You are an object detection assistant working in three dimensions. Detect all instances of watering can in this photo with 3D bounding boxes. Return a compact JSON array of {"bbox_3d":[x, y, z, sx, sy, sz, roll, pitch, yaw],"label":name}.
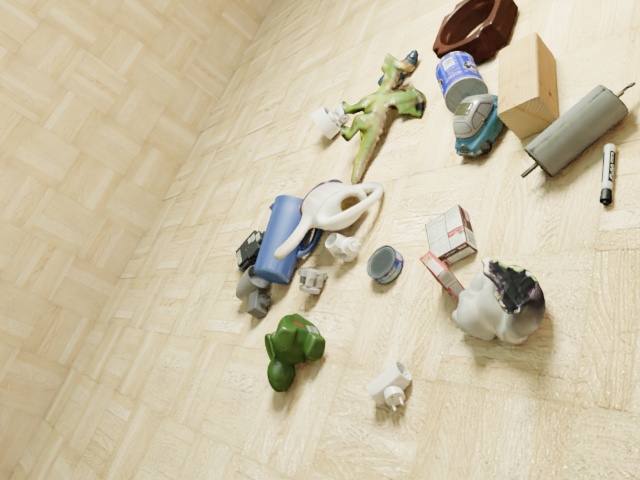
[{"bbox_3d":[0.004,-0.069,1.364,0.350,0.102,0.226,-30,21,-13],"label":"watering can"}]

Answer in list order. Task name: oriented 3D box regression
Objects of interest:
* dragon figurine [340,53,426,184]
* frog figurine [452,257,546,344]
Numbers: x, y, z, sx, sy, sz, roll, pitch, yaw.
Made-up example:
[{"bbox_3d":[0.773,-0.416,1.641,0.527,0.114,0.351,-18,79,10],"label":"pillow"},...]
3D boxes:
[{"bbox_3d":[0.190,-0.360,1.486,0.240,0.418,0.121,-19,-31,37],"label":"dragon figurine"},{"bbox_3d":[0.298,0.117,0.866,0.123,0.140,0.155,-15,-39,-21],"label":"frog figurine"}]
